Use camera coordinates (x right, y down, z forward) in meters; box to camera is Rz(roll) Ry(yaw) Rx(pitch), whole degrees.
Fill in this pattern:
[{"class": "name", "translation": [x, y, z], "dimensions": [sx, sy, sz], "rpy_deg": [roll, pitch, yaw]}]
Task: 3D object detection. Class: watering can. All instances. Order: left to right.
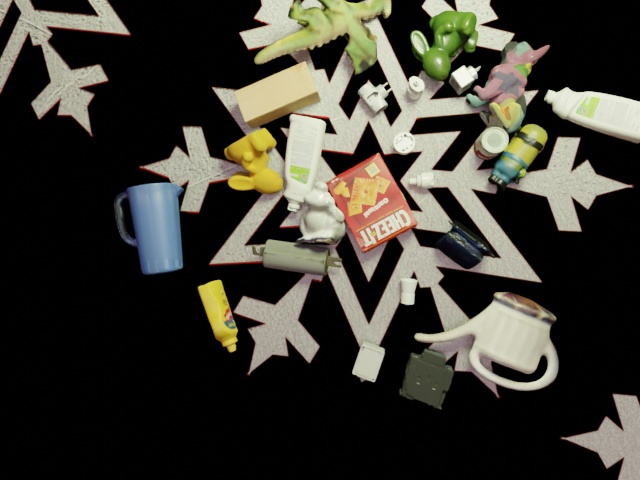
[{"class": "watering can", "translation": [0.430, 0.232, 1.277], "dimensions": [0.348, 0.224, 0.104], "rpy_deg": [23, 0, 7]}]

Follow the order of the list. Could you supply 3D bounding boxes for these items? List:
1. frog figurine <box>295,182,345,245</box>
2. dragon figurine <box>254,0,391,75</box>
[{"class": "frog figurine", "translation": [0.004, -0.068, 1.343], "dimensions": [0.122, 0.161, 0.137], "rpy_deg": [9, -10, -33]}, {"class": "dragon figurine", "translation": [0.043, -0.533, 1.344], "dimensions": [0.243, 0.414, 0.121], "rpy_deg": [38, -13, 3]}]
